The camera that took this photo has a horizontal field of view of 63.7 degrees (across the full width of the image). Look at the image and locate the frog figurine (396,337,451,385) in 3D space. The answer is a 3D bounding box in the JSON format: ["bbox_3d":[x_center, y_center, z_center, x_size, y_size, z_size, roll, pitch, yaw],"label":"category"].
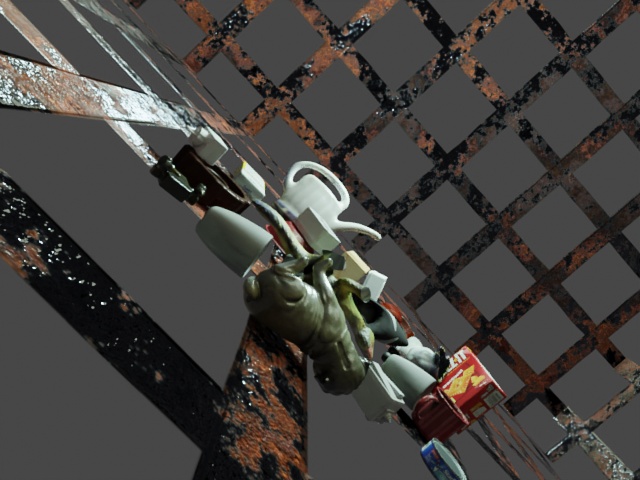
[{"bbox_3d":[0.278,0.342,1.468,0.159,0.124,0.136,6,-13,37],"label":"frog figurine"}]

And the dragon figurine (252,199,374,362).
[{"bbox_3d":[-0.007,0.089,1.142,0.414,0.123,0.239,51,-11,15],"label":"dragon figurine"}]

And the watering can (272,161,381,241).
[{"bbox_3d":[0.005,-0.078,1.546,0.349,0.226,0.103,48,-13,6],"label":"watering can"}]
